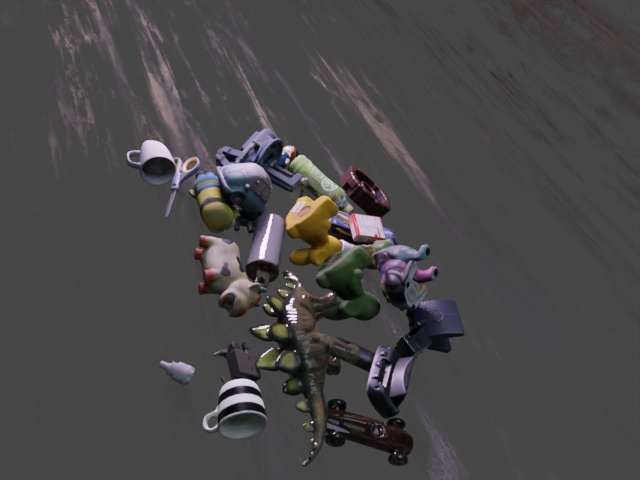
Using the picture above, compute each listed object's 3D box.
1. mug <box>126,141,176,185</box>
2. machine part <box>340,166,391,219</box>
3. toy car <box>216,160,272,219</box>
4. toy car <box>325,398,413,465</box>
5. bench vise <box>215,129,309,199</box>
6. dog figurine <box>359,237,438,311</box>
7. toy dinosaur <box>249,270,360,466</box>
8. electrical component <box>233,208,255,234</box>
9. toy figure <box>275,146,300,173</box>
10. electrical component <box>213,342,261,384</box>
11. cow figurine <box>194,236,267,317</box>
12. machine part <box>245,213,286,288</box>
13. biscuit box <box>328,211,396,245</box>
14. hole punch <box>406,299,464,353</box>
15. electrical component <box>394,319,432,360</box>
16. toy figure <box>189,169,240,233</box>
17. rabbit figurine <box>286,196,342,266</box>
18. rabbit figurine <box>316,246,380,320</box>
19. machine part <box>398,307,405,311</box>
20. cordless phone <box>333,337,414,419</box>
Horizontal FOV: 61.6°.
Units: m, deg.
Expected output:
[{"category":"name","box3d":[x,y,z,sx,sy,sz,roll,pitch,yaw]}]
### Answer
[{"category":"mug","box3d":[-0.410,-0.193,1.295,0.109,0.080,0.107,-2,38,-25]},{"category":"machine part","box3d":[0.132,-0.137,1.570,0.179,0.056,0.179,40,21,-19]},{"category":"toy car","box3d":[-0.168,-0.128,1.292,0.161,0.103,0.109,43,17,-48]},{"category":"toy car","box3d":[0.092,0.371,1.046,0.202,0.053,0.089,24,42,-13]},{"category":"bench vise","box3d":[-0.146,-0.185,1.402,0.241,0.128,0.224,30,50,13]},{"category":"dog figurine","box3d":[0.168,0.072,1.319,0.191,0.219,0.108,-52,126,-25]},{"category":"toy dinosaur","box3d":[-0.032,0.221,1.073,0.198,0.105,0.472,10,36,-28]},{"category":"electrical component","box3d":[-0.192,-0.055,1.332,0.063,0.021,0.094,10,44,-25]},{"category":"toy figure","box3d":[-0.104,-0.237,1.557,0.064,0.057,0.154,32,39,10]},{"category":"electrical component","box3d":[-0.157,0.241,1.024,0.078,0.045,0.102,30,29,-54]},{"category":"cow figurine","box3d":[-0.192,0.081,1.142,0.127,0.085,0.195,1,46,-26]},{"category":"machine part","box3d":[-0.125,0.016,1.257,0.079,0.079,0.243,21,41,-15]},{"category":"biscuit box","box3d":[0.107,-0.017,1.464,0.202,0.062,0.059,17,43,-18]},{"category":"hole punch","box3d":[0.285,0.206,1.328,0.116,0.092,0.142,13,46,-18]},{"category":"electrical component","box3d":[0.215,0.233,1.222,0.075,0.119,0.048,-14,57,-46]},{"category":"toy figure","box3d":[-0.259,-0.095,1.277,0.089,0.082,0.180,35,26,-54]},{"category":"rabbit figurine","box3d":[-0.003,-0.004,1.322,0.173,0.122,0.162,55,47,-36]},{"category":"rabbit figurine","box3d":[0.077,0.121,1.250,0.170,0.121,0.159,54,48,-9]},{"category":"machine part","box3d":[0.220,0.120,1.392,0.039,0.084,0.139,9,30,6]},{"category":"cordless phone","box3d":[0.097,0.278,1.143,0.184,0.088,0.147,22,38,5]}]
